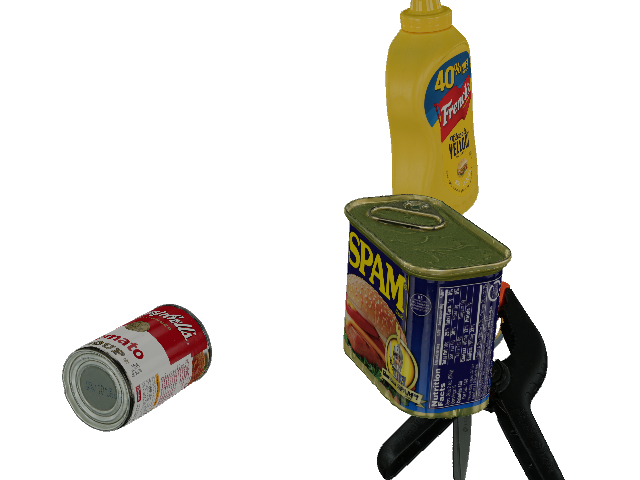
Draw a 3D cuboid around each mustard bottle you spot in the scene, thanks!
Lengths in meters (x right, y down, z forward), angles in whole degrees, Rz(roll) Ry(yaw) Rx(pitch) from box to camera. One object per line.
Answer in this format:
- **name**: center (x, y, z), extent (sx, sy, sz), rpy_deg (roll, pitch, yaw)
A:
- **mustard bottle**: center (0.090, -0.113, 0.870), extent (0.058, 0.191, 0.096), rpy_deg (12, 30, 35)

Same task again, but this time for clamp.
- **clamp**: center (0.101, 0.101, 0.722), extent (0.120, 0.171, 0.039), rpy_deg (7, -42, -2)

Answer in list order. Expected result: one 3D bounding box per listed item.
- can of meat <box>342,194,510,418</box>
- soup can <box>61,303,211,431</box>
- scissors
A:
- **can of meat**: center (0.050, 0.032, 0.550), extent (0.057, 0.084, 0.102), rpy_deg (-7, 24, -21)
- **soup can**: center (-0.140, 0.096, 0.820), extent (0.069, 0.068, 0.102), rpy_deg (0, 15, 30)
- **scissors**: center (0.106, 0.109, 0.917), extent (0.096, 0.201, 0.016), rpy_deg (22, -39, 8)
